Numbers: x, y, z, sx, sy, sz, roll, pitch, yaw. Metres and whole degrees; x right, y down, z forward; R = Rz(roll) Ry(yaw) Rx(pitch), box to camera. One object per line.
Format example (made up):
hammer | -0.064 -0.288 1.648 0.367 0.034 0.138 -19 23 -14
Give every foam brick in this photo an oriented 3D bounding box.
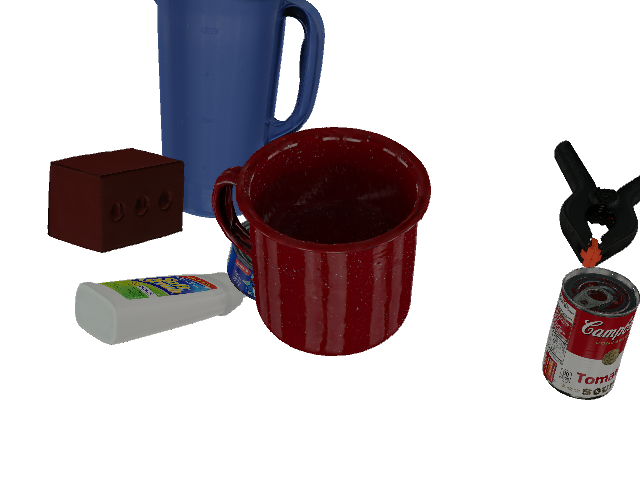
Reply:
foam brick | -0.137 -0.029 0.721 0.051 0.053 0.078 17 22 33

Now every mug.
mug | -0.004 -0.001 0.537 0.117 0.081 0.093 19 46 20

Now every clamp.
clamp | 0.286 -0.043 1.118 0.120 0.039 0.171 17 45 21

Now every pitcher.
pitcher | -0.093 -0.149 1.083 0.144 0.243 0.149 -9 29 -27

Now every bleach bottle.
bleach bottle | -0.205 0.081 1.476 0.250 0.068 0.103 -10 26 -43

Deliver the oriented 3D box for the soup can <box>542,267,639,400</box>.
soup can | 0.242 0.084 0.962 0.068 0.102 0.068 3 35 -2

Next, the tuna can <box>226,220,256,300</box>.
tuna can | -0.038 0.018 0.924 0.086 0.034 0.086 12 36 -9
